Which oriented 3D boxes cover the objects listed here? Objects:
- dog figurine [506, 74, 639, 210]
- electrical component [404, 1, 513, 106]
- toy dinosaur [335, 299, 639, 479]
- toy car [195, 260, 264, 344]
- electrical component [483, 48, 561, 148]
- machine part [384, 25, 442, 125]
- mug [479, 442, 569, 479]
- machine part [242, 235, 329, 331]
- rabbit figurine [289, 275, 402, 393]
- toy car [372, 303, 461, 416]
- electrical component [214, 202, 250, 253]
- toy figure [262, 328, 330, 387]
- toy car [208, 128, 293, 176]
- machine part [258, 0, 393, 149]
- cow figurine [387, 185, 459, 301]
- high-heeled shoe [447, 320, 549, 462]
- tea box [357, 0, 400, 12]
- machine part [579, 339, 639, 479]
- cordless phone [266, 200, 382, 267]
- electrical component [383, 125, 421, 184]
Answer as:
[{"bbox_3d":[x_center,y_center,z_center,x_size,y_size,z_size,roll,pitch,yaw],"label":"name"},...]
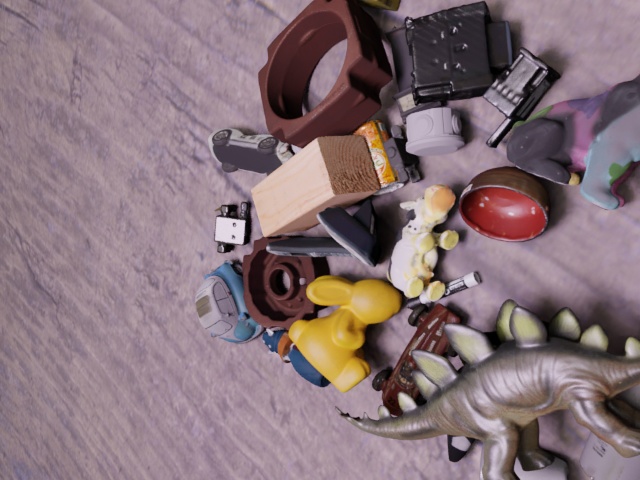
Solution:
[{"bbox_3d":[0.341,-0.151,0.608,0.192,0.108,0.219,36,110,31],"label":"dog figurine"},{"bbox_3d":[0.185,-0.248,0.718,0.134,0.058,0.114,-7,92,14],"label":"electrical component"},{"bbox_3d":[0.212,0.188,0.648,0.471,0.105,0.198,-34,69,29],"label":"toy dinosaur"},{"bbox_3d":[-0.181,0.122,1.015,0.109,0.103,0.161,-30,79,34],"label":"toy car"},{"bbox_3d":[0.247,-0.179,0.692,0.048,0.075,0.119,48,122,22],"label":"electrical component"},{"bbox_3d":[0.133,-0.249,0.793,0.084,0.039,0.139,-22,83,44],"label":"machine part"},{"bbox_3d":[0.272,0.326,0.714,0.107,0.081,0.109,-3,92,27],"label":"mug"},{"bbox_3d":[-0.061,0.073,0.951,0.180,0.056,0.179,3,95,35],"label":"machine part"},{"bbox_3d":[0.046,0.123,0.846,0.173,0.122,0.162,-44,85,7],"label":"rabbit figurine"},{"bbox_3d":[0.145,0.185,0.804,0.089,0.053,0.202,40,122,30],"label":"toy car"},{"bbox_3d":[-0.173,-0.024,1.034,0.078,0.045,0.102,1,98,8],"label":"electrical component"},{"bbox_3d":[-0.040,0.201,0.946,0.155,0.057,0.064,30,105,36],"label":"toy figure"},{"bbox_3d":[-0.122,-0.155,0.966,0.202,0.056,0.073,15,138,34],"label":"toy car"},{"bbox_3d":[0.004,-0.251,0.825,0.201,0.087,0.201,-32,57,33],"label":"machine part"},{"bbox_3d":[0.146,-0.003,0.783,0.098,0.068,0.167,33,114,61],"label":"cow figurine"},{"bbox_3d":[0.254,0.214,0.739,0.145,0.086,0.248,6,115,9],"label":"high-heeled shoe"},{"bbox_3d":[0.084,-0.437,0.792,0.098,0.068,0.169,24,107,33],"label":"tea box"},{"bbox_3d":[0.372,0.208,0.630,0.079,0.079,0.243,25,109,32],"label":"machine part"},{"bbox_3d":[-0.002,-0.002,0.820,0.184,0.146,0.088,-3,80,11],"label":"cordless phone"},{"bbox_3d":[0.119,-0.128,0.795,0.021,0.063,0.094,-25,78,35],"label":"electrical component"}]
